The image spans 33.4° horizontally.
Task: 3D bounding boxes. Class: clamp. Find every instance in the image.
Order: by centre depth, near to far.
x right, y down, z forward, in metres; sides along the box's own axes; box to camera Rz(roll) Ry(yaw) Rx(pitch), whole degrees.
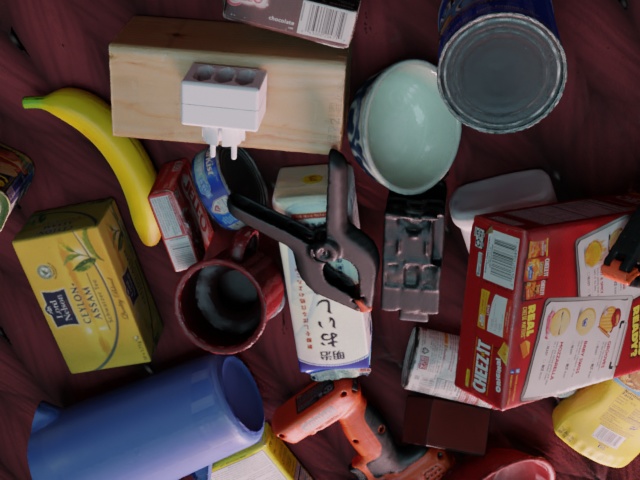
[{"bbox_3d":[0.334,-0.007,0.963,0.209,0.036,0.164,-36,123,-24],"label":"clamp"},{"bbox_3d":[-0.006,0.001,0.984,0.120,0.039,0.171,-11,121,23],"label":"clamp"}]

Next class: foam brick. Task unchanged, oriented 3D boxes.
[{"bbox_3d":[0.134,0.198,1.137,0.078,0.053,0.051,15,80,-23],"label":"foam brick"}]

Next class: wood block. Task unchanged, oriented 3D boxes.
[{"bbox_3d":[-0.077,-0.142,0.969,0.206,0.090,0.090,6,120,4],"label":"wood block"}]

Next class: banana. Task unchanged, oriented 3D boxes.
[{"bbox_3d":[-0.203,-0.081,1.054,0.070,0.037,0.197,-24,114,31],"label":"banana"}]

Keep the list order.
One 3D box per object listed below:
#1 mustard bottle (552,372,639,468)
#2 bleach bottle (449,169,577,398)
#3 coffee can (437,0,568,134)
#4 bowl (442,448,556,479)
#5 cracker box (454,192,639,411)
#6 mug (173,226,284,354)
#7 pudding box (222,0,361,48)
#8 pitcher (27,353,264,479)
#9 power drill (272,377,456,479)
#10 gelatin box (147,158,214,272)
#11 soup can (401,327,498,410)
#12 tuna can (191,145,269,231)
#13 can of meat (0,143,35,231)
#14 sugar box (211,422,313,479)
[{"bbox_3d":[0.333,0.149,1.102,0.096,0.058,0.192,30,119,-9],"label":"mustard bottle"},{"bbox_3d":[0.209,0.056,1.063,0.103,0.068,0.251,-13,119,14],"label":"bleach bottle"},{"bbox_3d":[0.150,-0.164,0.898,0.103,0.140,0.103,3,120,5],"label":"coffee can"},{"bbox_3d":[0.180,0.283,1.177,0.161,0.055,0.162,-19,133,-22],"label":"bowl"},{"bbox_3d":[0.226,0.049,0.968,0.213,0.072,0.164,-9,110,-36],"label":"cracker box"},{"bbox_3d":[-0.081,0.042,1.022,0.093,0.081,0.117,15,107,11],"label":"mug"},{"bbox_3d":[-0.021,-0.210,0.923,0.113,0.090,0.039,15,122,-2],"label":"pudding box"},{"bbox_3d":[-0.182,0.221,1.173,0.243,0.145,0.149,-24,149,16],"label":"pitcher"},{"bbox_3d":[0.032,0.244,1.182,0.184,0.057,0.187,-38,111,8],"label":"power drill"},{"bbox_3d":[-0.136,-0.025,1.054,0.030,0.073,0.089,-11,117,12],"label":"gelatin box"},{"bbox_3d":[0.141,0.133,1.112,0.102,0.068,0.068,13,121,0],"label":"soup can"},{"bbox_3d":[-0.086,-0.053,1.024,0.034,0.086,0.086,-25,114,21],"label":"tuna can"},{"bbox_3d":[-0.342,-0.061,1.053,0.102,0.084,0.058,27,119,-8],"label":"can of meat"},{"bbox_3d":[-0.053,0.300,1.248,0.093,0.048,0.176,-26,117,20],"label":"sugar box"}]
